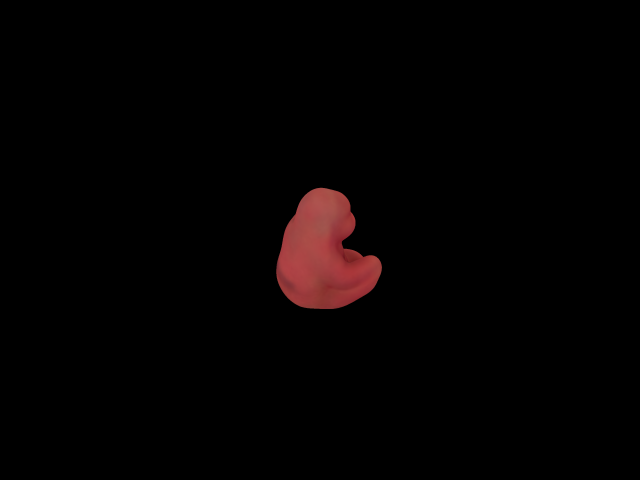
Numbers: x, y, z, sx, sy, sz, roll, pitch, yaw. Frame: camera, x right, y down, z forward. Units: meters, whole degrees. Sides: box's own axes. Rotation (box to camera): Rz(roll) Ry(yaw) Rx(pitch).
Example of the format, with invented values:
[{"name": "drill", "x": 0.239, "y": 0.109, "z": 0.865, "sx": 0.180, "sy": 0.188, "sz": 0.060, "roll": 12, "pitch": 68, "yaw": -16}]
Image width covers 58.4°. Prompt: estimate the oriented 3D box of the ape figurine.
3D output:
[{"name": "ape figurine", "x": 0.004, "y": 0.001, "z": 0.400, "sx": 0.076, "sy": 0.092, "sz": 0.077, "roll": -21, "pitch": 55, "yaw": -15}]
